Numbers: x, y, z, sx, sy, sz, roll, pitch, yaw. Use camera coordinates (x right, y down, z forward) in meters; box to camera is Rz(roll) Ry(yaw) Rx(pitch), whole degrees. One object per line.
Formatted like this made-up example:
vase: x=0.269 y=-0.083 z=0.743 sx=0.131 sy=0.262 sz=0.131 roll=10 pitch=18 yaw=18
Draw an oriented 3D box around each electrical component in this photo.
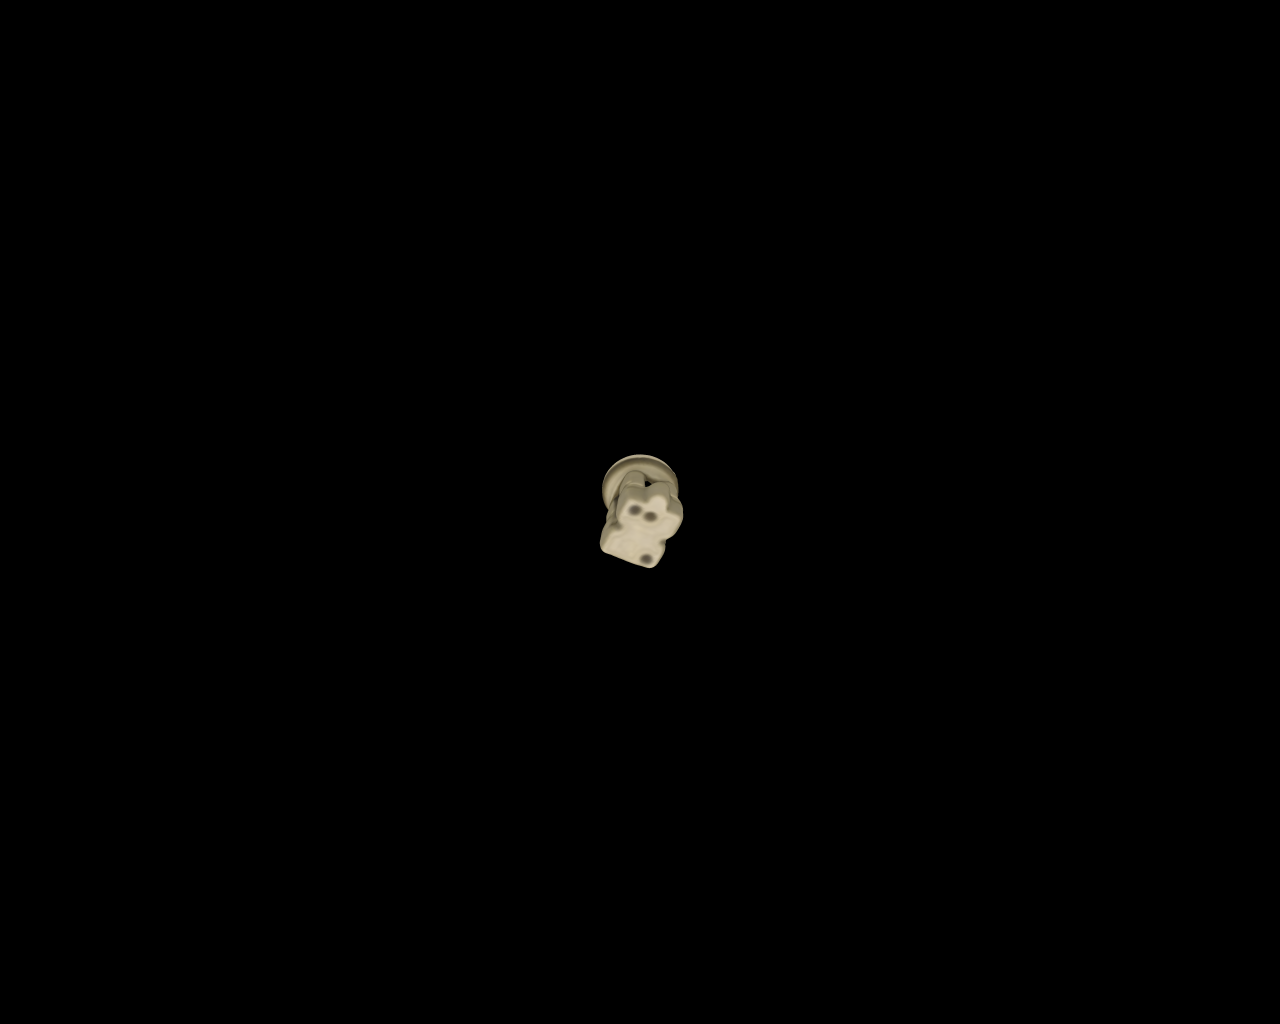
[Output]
electrical component: x=0.001 y=-0.003 z=0.650 sx=0.048 sy=0.066 sz=0.055 roll=21 pitch=32 yaw=-14
